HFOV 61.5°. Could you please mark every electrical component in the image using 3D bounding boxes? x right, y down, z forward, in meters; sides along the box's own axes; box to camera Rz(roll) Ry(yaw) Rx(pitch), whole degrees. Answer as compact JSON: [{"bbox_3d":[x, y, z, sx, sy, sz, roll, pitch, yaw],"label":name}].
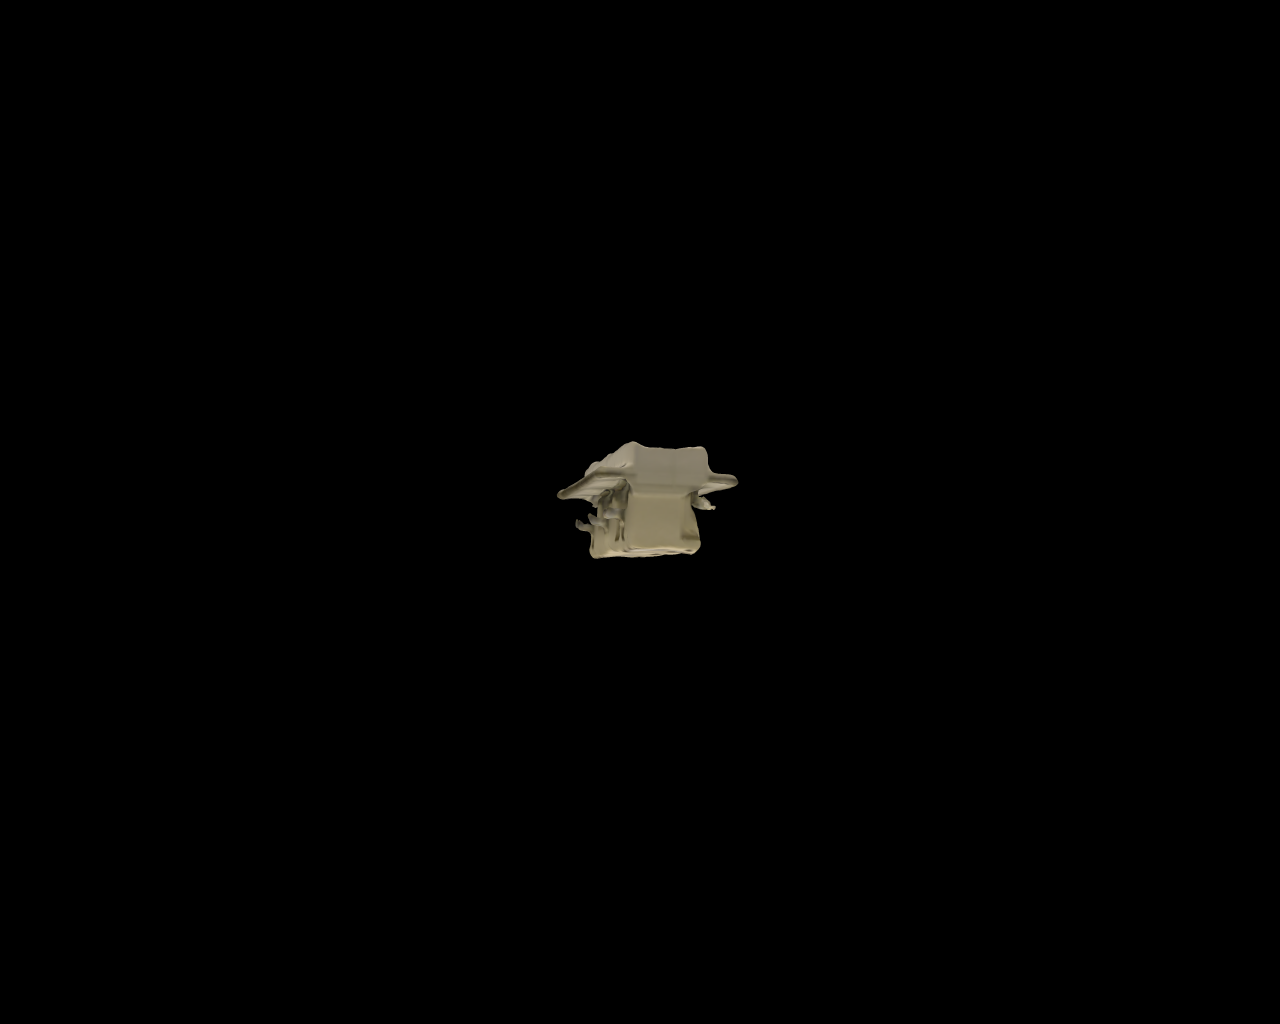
[{"bbox_3d":[0.001,-0.003,0.650,0.079,0.063,0.121,1,-5,-15],"label":"electrical component"}]
